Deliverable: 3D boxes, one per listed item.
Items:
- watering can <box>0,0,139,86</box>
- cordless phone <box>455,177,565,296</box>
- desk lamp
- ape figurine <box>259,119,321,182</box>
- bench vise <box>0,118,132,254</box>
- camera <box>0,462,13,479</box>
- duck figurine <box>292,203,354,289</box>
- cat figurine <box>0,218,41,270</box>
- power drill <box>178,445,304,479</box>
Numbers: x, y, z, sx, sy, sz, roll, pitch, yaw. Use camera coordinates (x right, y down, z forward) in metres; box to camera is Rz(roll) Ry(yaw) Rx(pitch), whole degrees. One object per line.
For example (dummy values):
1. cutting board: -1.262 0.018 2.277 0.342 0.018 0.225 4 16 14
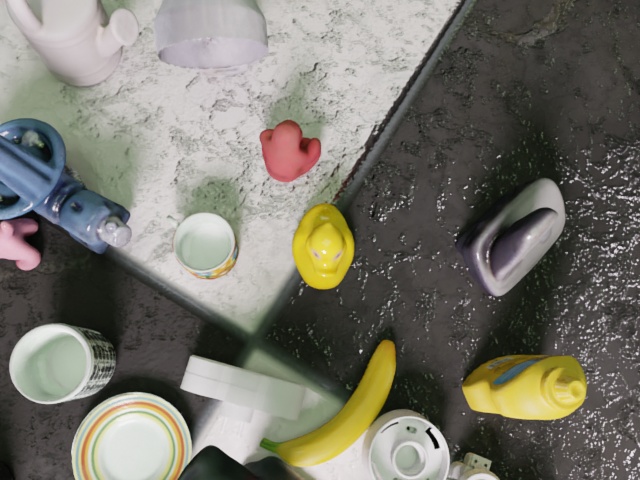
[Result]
1. watering can: -0.295 -0.267 0.658 0.173 0.194 0.101 -1 78 -5
2. cordless phone: 0.244 -0.015 0.656 0.094 0.185 0.148 43 78 5
3. desk lamp: -0.126 -0.272 0.664 0.118 0.213 0.203 -6 78 -6
4. ape figurine: -0.039 -0.116 0.700 0.078 0.092 0.076 30 77 2
5. bench vise: -0.295 -0.073 0.603 0.207 0.219 0.121 14 77 -2
6. camera: -0.407 0.249 0.585 0.143 0.101 0.137 -7 79 -6
7. duck figurine: 0.006 0.002 0.682 0.077 0.086 0.104 2 78 -4
8. cat figurine: -0.393 0.004 0.630 0.128 0.117 0.067 -15 79 -8
9. power drill: -0.033 0.282 0.556 0.229 0.208 0.076 36 77 3
